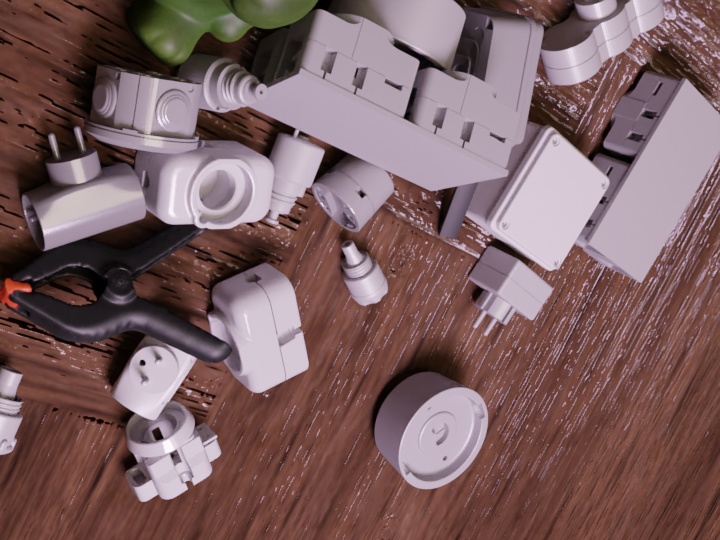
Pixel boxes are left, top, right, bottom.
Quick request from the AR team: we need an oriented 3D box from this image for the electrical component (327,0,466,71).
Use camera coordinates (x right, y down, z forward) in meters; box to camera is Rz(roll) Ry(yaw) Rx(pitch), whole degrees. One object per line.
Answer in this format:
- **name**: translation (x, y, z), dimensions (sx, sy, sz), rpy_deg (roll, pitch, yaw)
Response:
- **electrical component**: translation (0.030, -0.199, 0.840), dimensions (0.108, 0.108, 0.060), rpy_deg (23, 89, -41)

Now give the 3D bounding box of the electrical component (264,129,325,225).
- **electrical component**: translation (-0.058, -0.075, 0.870), dimensions (0.040, 0.040, 0.078), rpy_deg (15, 101, -40)

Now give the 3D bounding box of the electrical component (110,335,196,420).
- **electrical component**: translation (-0.159, 0.076, 0.842), dimensions (0.044, 0.079, 0.077), rpy_deg (33, 89, -4)

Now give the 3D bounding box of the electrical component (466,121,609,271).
- **electrical component**: translation (0.169, -0.071, 1.029), dimensions (0.109, 0.056, 0.108), rpy_deg (31, 90, -41)

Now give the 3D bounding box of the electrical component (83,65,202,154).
- **electrical component**: translation (-0.152, -0.113, 0.759), dimensions (0.080, 0.080, 0.051), rpy_deg (2, 104, -37)

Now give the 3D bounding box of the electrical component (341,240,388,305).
- **electrical component**: translation (0.000, 0.000, 0.951), dimensions (0.035, 0.035, 0.061), rpy_deg (-38, 125, -17)

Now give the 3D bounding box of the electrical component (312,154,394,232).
- **electrical component**: translation (-0.005, -0.068, 0.905), dimensions (0.047, 0.055, 0.055), rpy_deg (-45, 130, -17)

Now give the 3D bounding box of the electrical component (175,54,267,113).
- **electrical component**: translation (-0.100, -0.136, 0.792), dimensions (0.040, 0.078, 0.040), rpy_deg (-22, 120, -45)

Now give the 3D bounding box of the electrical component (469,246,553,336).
- **electrical component**: translation (0.138, 0.028, 1.057), dimensions (0.066, 0.047, 0.076), rpy_deg (35, 88, -41)

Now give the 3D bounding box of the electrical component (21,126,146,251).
- **electrical component**: translation (-0.202, -0.062, 0.769), dimensions (0.077, 0.043, 0.079), rpy_deg (-21, 113, -27)

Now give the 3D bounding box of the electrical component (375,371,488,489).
- **electrical component**: translation (0.064, 0.151, 1.049), dimensions (0.108, 0.060, 0.108), rpy_deg (-15, 119, -31)

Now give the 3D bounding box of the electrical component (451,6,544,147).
- **electrical component**: translation (0.106, -0.166, 0.926), dimensions (0.057, 0.078, 0.113), rpy_deg (-5, 113, -33)

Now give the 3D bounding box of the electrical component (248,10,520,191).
- **electrical component**: translation (0.017, -0.128, 0.827), dimensions (0.186, 0.105, 0.060), rpy_deg (22, 77, -27)

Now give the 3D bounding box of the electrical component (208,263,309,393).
- **electrical component**: translation (-0.087, 0.050, 0.897), dimensions (0.059, 0.054, 0.095), rpy_deg (-25, 123, -26)

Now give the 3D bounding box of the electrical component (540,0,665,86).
- **electrical component**: translation (0.220, -0.238, 0.994), dimensions (0.138, 0.052, 0.073), rpy_deg (-38, 128, -17)

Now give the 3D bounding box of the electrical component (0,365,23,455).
- **electrical component**: translation (-0.269, 0.102, 0.793), dimensions (0.048, 0.048, 0.062), rpy_deg (25, 87, -41)

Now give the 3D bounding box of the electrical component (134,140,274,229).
- **electrical component**: translation (-0.116, -0.066, 0.819), dimensions (0.095, 0.059, 0.053), rpy_deg (-4, 112, -35)

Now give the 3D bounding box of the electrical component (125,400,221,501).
- **electrical component**: translation (-0.159, 0.145, 0.884), dimensions (0.078, 0.058, 0.057), rpy_deg (-30, 128, -22)

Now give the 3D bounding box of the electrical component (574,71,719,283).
- **electrical component**: translation (0.288, -0.096, 1.103), dimensions (0.105, 0.060, 0.186), rpy_deg (30, 91, -41)
